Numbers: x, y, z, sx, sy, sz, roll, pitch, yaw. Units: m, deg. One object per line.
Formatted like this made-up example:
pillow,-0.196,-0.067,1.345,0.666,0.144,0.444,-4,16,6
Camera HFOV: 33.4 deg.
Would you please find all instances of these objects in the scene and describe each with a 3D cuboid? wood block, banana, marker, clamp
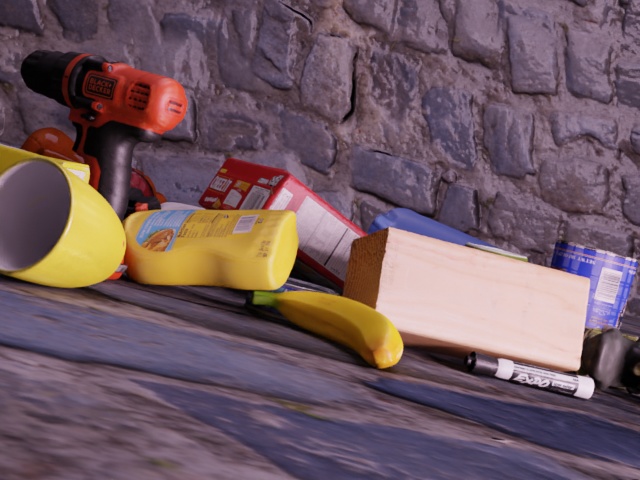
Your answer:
wood block,0.132,0.059,0.984,0.205,0.090,0.091,14,-13,-18
banana,0.019,0.073,0.875,0.069,0.037,0.198,-8,13,-32
marker,0.185,0.120,0.948,0.121,0.020,0.020,14,2,-12
clamp,-0.234,-0.027,1.099,0.164,0.036,0.210,-10,11,-25

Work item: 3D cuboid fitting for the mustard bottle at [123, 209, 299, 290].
mustard bottle,-0.121,0.006,0.964,0.192,0.058,0.096,2,31,13

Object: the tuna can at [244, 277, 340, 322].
tuna can,-0.025,0.055,0.994,0.086,0.034,0.086,15,2,-1

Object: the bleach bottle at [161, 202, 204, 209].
bleach bottle,-0.152,0.003,1.141,0.102,0.068,0.251,11,5,0

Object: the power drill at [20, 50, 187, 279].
power drill,-0.213,-0.070,0.935,0.185,0.188,0.057,18,5,33

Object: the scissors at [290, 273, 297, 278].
scissors,-0.043,0.036,1.305,0.201,0.016,0.096,14,-21,-11

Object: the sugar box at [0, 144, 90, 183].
sugar box,-0.284,-0.038,0.904,0.176,0.093,0.048,15,2,23

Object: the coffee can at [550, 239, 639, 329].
coffee can,0.326,0.079,1.326,0.103,0.140,0.103,14,2,-1

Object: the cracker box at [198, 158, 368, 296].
cracker box,-0.008,0.001,1.153,0.213,0.072,0.164,36,-8,-27

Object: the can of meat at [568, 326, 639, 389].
can of meat,0.277,0.117,1.136,0.101,0.057,0.084,14,0,-37

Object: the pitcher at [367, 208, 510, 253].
pitcher,0.185,0.049,1.539,0.148,0.145,0.243,-2,15,-36

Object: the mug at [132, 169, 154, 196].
mug,-0.253,-0.044,1.263,0.117,0.093,0.081,23,6,-11
